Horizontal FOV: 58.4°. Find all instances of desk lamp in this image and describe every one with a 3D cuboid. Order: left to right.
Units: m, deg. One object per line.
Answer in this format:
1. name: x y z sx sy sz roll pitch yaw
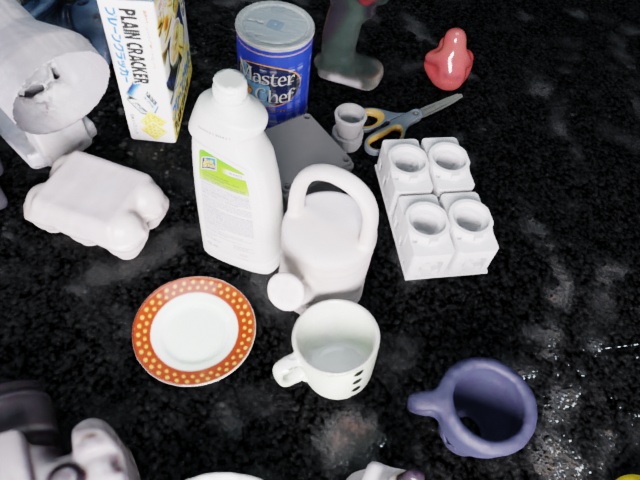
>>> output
1. desk lamp: -0.342 -0.186 0.676 0.203 0.213 0.118 38 60 19

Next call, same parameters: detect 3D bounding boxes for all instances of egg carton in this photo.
1. egg carton: -0.259 -0.041 0.672 0.150 0.069 0.107 18 55 6

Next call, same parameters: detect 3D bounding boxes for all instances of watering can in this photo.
1. watering can: 0.007 0.003 0.595 0.101 0.194 0.173 9 54 0

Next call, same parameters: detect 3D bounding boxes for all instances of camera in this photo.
1. camera: -0.245 0.184 0.495 0.143 0.101 0.136 -18 59 -18

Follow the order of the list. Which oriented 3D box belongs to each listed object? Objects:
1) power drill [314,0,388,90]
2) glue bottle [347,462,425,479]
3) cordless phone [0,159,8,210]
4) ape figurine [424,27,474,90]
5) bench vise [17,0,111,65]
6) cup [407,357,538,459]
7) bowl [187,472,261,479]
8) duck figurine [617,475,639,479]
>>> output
1. power drill: 0.062 -0.326 0.825 0.229 0.208 0.076 17 55 6
2. glue bottle: 0.058 0.211 0.466 0.078 0.173 0.037 26 56 12
3. cordless phone: -0.436 -0.092 0.616 0.094 0.185 0.148 36 59 18
4. ape figurine: 0.203 -0.286 0.885 0.078 0.092 0.076 9 54 0
5. bench vise: -0.375 -0.347 0.783 0.208 0.220 0.121 -13 57 -15
6. cup: 0.136 0.172 0.552 0.118 0.095 0.091 3 55 -4
7. bowl: -0.081 0.282 0.461 0.167 0.075 0.167 3 55 -4
8. duck figurine: 0.307 0.258 0.516 0.077 0.086 0.104 15 55 4
